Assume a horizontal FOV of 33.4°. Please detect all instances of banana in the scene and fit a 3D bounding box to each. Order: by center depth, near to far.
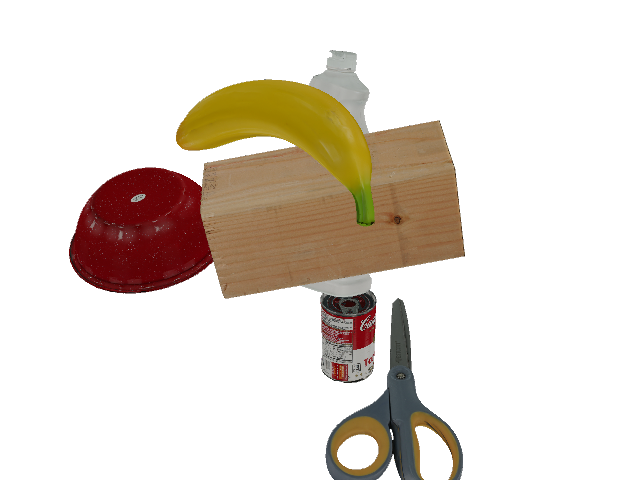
[{"bbox_3d":[-0.030,-0.071,0.689,0.037,0.069,0.198,17,6,-45],"label":"banana"}]

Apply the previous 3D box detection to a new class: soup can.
[{"bbox_3d":[0.033,0.115,1.308,0.068,0.102,0.068,0,29,0],"label":"soup can"}]

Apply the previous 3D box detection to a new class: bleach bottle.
[{"bbox_3d":[0.017,-0.073,1.136,0.103,0.251,0.067,17,17,37],"label":"bleach bottle"}]

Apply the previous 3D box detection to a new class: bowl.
[{"bbox_3d":[-0.171,-0.022,1.036,0.162,0.055,0.162,-5,41,4],"label":"bowl"}]

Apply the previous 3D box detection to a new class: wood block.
[{"bbox_3d":[0.010,-0.026,0.905,0.206,0.091,0.090,-10,33,3],"label":"wood block"}]

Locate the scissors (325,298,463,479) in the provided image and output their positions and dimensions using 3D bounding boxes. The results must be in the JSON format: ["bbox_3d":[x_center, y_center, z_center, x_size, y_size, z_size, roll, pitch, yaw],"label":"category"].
[{"bbox_3d":[0.038,0.105,0.735,0.096,0.016,0.202,-6,34,-11],"label":"scissors"}]
